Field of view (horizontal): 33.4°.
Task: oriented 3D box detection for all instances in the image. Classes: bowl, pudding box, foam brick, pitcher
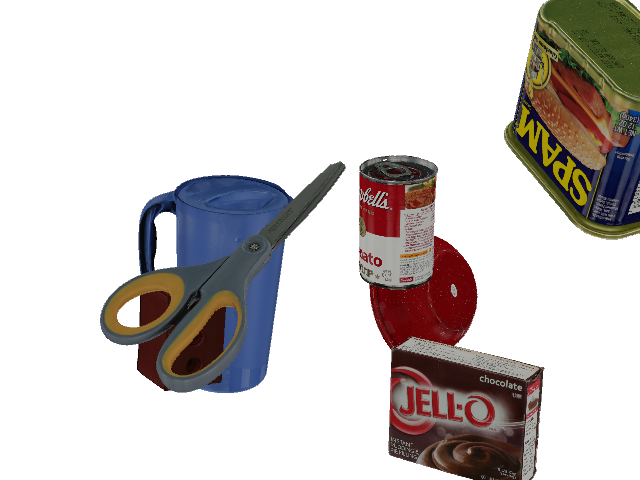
[{"bbox_3d":[0.128,0.059,1.203,0.055,0.162,0.161,-12,-8,43],"label":"bowl"},{"bbox_3d":[0.107,0.128,0.800,0.114,0.090,0.039,10,20,29],"label":"pudding box"},{"bbox_3d":[-0.109,0.070,0.835,0.052,0.078,0.051,-4,14,-34],"label":"foam brick"},{"bbox_3d":[-0.120,0.052,1.256,0.149,0.243,0.144,21,26,34],"label":"pitcher"}]

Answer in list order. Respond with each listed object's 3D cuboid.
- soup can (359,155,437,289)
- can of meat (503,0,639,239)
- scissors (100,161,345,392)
[{"bbox_3d":[0.068,-0.016,0.939,0.068,0.102,0.068,0,23,0],"label":"soup can"},{"bbox_3d":[0.143,-0.066,0.542,0.057,0.084,0.102,-14,47,-18],"label":"can of meat"},{"bbox_3d":[-0.061,0.009,0.652,0.096,0.016,0.201,12,47,15],"label":"scissors"}]
